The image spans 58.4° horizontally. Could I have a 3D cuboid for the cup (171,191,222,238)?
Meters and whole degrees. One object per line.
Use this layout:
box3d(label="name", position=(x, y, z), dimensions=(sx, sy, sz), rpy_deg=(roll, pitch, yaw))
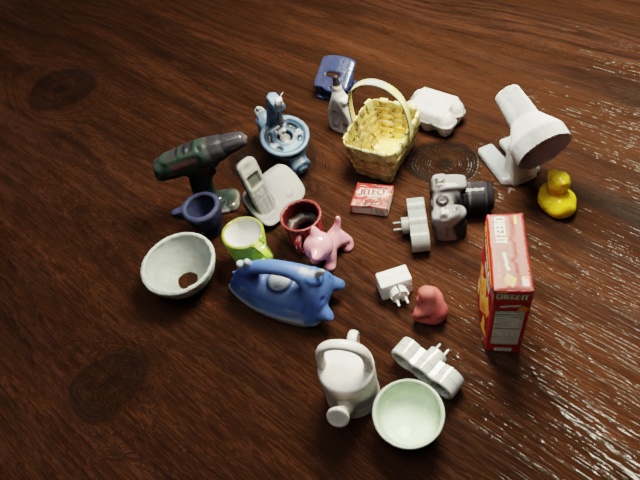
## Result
box3d(label="cup", position=(-0.277, -0.048, 1.331), dimensions=(0.117, 0.095, 0.091), rpy_deg=(-10, 51, 4))

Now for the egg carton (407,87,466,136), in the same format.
box3d(label="egg carton", position=(0.287, -0.326, 1.452), dimensions=(0.150, 0.069, 0.107), rpy_deg=(25, 61, 27))

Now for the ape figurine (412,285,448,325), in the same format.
box3d(label="ape figurine", position=(0.209, 0.119, 1.105), dimensions=(0.078, 0.092, 0.076), rpy_deg=(-36, 54, -17))

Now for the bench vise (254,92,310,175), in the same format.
box3d(label="bench vise", position=(-0.117, -0.280, 1.400), dimensions=(0.206, 0.220, 0.122), rpy_deg=(29, 63, 29))

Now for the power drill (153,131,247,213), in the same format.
box3d(label="power drill", position=(-0.259, -0.154, 1.338), dimensions=(0.229, 0.209, 0.075), rpy_deg=(-11, 51, 3))

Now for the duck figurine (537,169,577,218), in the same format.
box3d(label="duck figurine", position=(0.511, -0.105, 1.225), dimensions=(0.077, 0.086, 0.104), rpy_deg=(-12, 51, 2))

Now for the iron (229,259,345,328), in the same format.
box3d(label="iron", position=(-0.088, 0.083, 1.161), dimensions=(0.257, 0.142, 0.119), rpy_deg=(9, 55, 18))

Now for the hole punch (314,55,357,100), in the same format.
box3d(label="hole punch", position=(0.044, -0.446, 1.581), dimensions=(0.108, 0.091, 0.101), rpy_deg=(14, 57, 21))

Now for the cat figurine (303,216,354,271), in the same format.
box3d(label="cat figurine", position=(0.011, 0.004, 1.218), dimensions=(0.067, 0.118, 0.128), rpy_deg=(25, 61, 27))

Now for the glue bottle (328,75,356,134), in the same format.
box3d(label="glue bottle", position=(0.051, -0.343, 1.446), dimensions=(0.078, 0.173, 0.037), rpy_deg=(28, 62, 29))

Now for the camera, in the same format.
box3d(label="camera", position=(0.307, -0.085, 1.240), dimensions=(0.136, 0.101, 0.143), rpy_deg=(-3, 52, 9))

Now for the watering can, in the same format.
box3d(label="watering can", position=(0.048, 0.233, 0.983), dimensions=(0.101, 0.194, 0.172), rpy_deg=(-15, 51, 0))

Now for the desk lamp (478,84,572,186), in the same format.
box3d(label="desk lamp", position=(0.434, -0.216, 1.245), dimensions=(0.118, 0.214, 0.203), rpy_deg=(-22, 51, -6))

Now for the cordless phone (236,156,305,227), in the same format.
box3d(label="cordless phone", position=(-0.118, -0.134, 1.309), dimensions=(0.093, 0.185, 0.148), rpy_deg=(29, 63, 29))

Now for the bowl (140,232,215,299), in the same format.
box3d(label="bowl", position=(-0.301, 0.068, 1.258), dimensions=(0.167, 0.075, 0.167), rpy_deg=(-5, 52, 7))
